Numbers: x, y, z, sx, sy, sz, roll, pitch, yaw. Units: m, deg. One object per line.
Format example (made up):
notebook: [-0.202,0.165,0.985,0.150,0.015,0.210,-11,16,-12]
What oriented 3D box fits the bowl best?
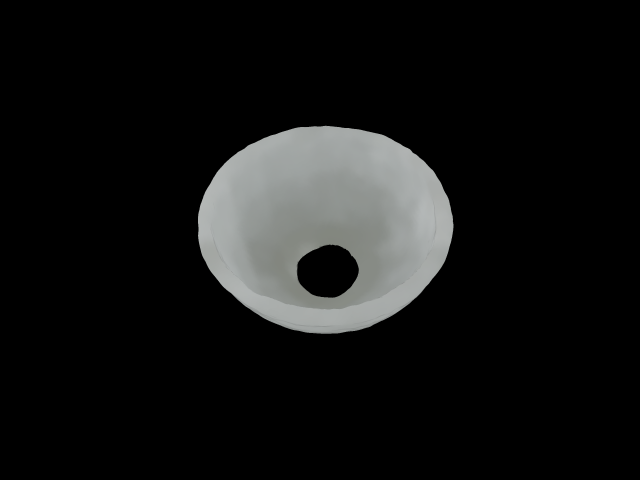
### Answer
bowl: [0.004,0.001,0.400,0.167,0.075,0.167,0,53,0]
